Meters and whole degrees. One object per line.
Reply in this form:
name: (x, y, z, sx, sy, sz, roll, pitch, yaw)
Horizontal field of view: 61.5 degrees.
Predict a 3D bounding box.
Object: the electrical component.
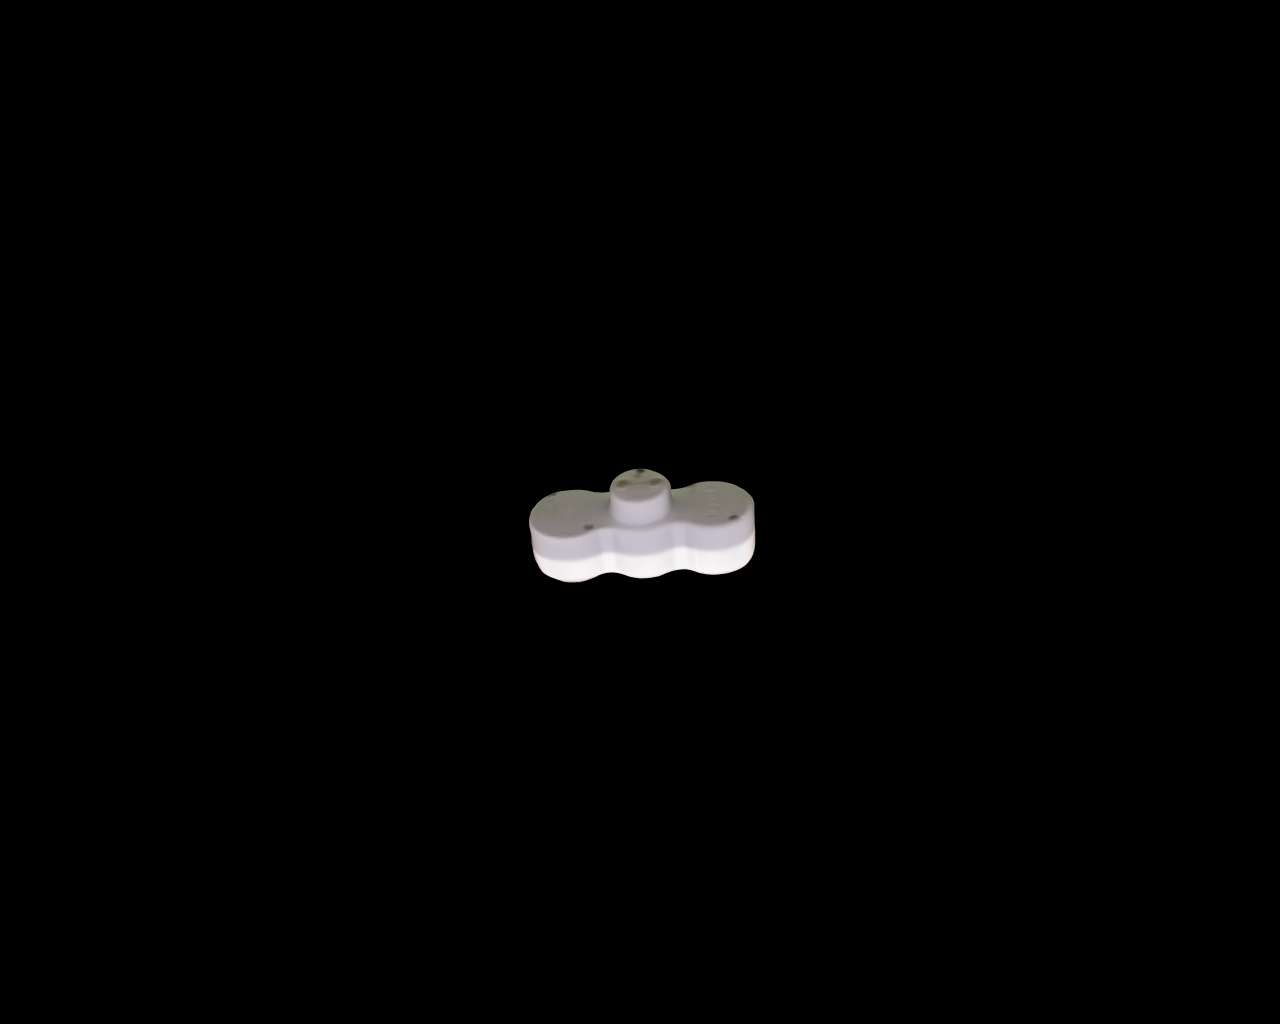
electrical component: (0.001, -0.003, 0.650, 0.138, 0.073, 0.052, -3, 35, 2)
